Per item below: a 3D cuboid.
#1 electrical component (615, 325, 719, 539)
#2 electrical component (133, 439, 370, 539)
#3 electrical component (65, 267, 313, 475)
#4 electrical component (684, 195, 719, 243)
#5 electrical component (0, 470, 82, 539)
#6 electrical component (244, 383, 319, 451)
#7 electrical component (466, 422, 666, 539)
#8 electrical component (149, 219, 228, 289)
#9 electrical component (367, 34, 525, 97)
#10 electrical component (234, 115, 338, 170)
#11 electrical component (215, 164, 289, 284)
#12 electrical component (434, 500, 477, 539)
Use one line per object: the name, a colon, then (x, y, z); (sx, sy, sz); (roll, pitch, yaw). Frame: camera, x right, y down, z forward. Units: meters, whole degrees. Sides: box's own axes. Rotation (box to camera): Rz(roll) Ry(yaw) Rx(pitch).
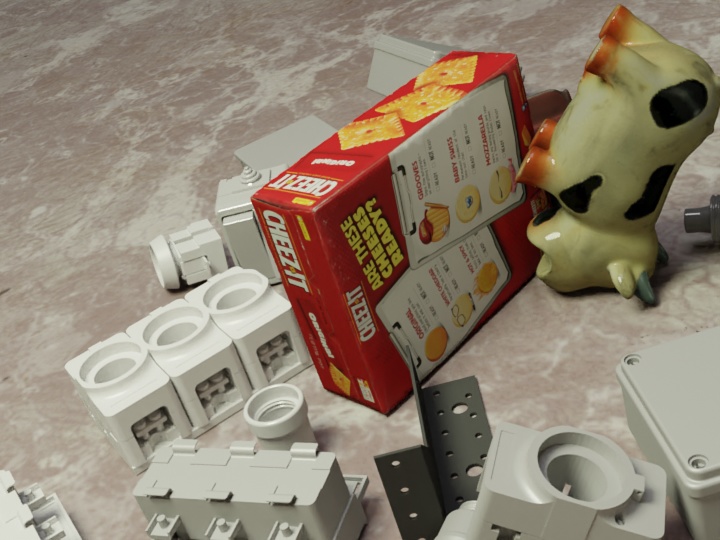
electrical component: (0.211, 0.082, 0.586); (0.109, 0.056, 0.108); (-17, 31, 0)
electrical component: (-0.066, 0.139, 0.629); (0.121, 0.063, 0.078); (-2, 35, 24)
electrical component: (-0.124, 0.064, 0.775); (0.150, 0.061, 0.089); (-31, 34, -21)
electrical component: (0.262, -0.037, 0.759); (0.062, 0.043, 0.043); (-3, 34, 24)
electrical component: (-0.204, 0.177, 0.639); (0.079, 0.063, 0.121); (-30, 34, -19)
electrical component: (-0.049, 0.103, 0.693); (0.040, 0.046, 0.040); (-13, 32, 8)
electrical component: (0.106, 0.119, 0.551); (0.089, 0.055, 0.050); (15, 39, 7)
electrical component: (-0.148, -0.012, 0.923); (0.055, 0.048, 0.066); (-19, 31, -16)
electrical component: (0.080, -0.180, 1.018); (0.109, 0.056, 0.109); (3, 18, -31)
electrical component: (-0.057, -0.095, 1.003); (0.100, 0.048, 0.100); (-27, 33, -15)
electrical component: (-0.079, -0.038, 0.879); (0.062, 0.096, 0.061); (-13, 33, 6)
electrical component: (0.062, 0.143, 0.587); (0.035, 0.035, 0.061); (2, 35, 29)
